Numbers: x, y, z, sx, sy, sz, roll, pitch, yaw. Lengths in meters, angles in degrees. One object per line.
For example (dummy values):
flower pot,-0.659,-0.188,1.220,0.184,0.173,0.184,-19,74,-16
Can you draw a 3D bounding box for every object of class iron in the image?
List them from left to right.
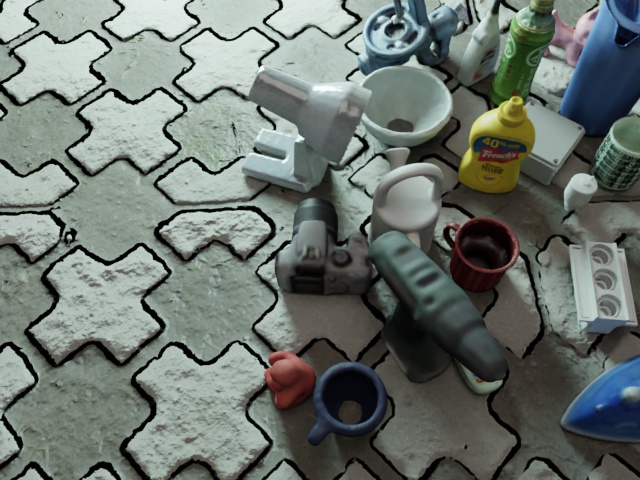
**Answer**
iron,0.445,0.187,0.725,0.258,0.141,0.118,-14,61,-8

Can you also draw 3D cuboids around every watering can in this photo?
watering can,0.122,-0.055,0.835,0.101,0.194,0.172,-25,63,-13

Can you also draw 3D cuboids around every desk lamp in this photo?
desk lamp,-0.027,-0.170,0.891,0.203,0.214,0.118,16,62,10

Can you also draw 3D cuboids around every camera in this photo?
camera,0.008,0.003,0.856,0.143,0.101,0.137,2,60,2

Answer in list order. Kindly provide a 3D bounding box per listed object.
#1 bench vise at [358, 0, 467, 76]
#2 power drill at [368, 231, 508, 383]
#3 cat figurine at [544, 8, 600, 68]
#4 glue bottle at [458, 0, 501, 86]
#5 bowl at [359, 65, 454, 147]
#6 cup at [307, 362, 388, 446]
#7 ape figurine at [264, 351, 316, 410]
bench vise,0.163,-0.407,1.022,0.208,0.220,0.121,-37,66,-19
power drill,0.139,0.106,0.734,0.076,0.208,0.229,-28,64,-14
cat figurine,0.485,-0.393,1.071,0.127,0.118,0.067,25,63,14
glue bottle,0.294,-0.357,1.020,0.078,0.173,0.037,-36,66,-18
bowl,0.142,-0.220,0.999,0.167,0.075,0.167,0,60,0
cup,0.029,0.223,0.733,0.091,0.095,0.118,38,67,20
ape figurine,-0.043,0.182,0.759,0.076,0.092,0.078,7,60,5
